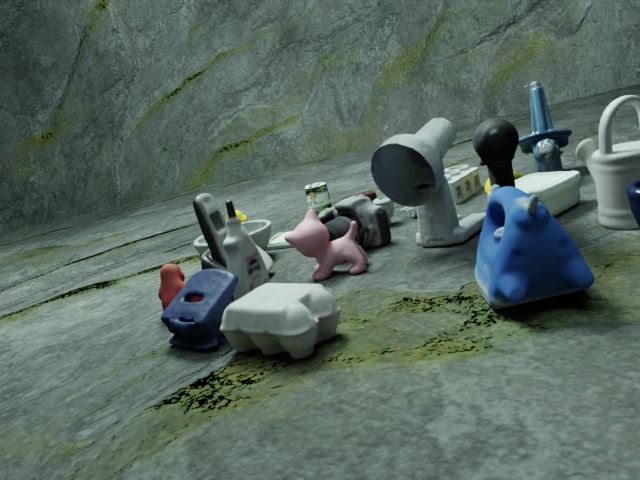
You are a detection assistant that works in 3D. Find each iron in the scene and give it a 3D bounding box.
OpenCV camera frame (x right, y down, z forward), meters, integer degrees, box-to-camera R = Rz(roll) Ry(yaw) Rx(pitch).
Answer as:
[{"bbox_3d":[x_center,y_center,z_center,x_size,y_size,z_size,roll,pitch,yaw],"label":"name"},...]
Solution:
[{"bbox_3d":[0.250,-0.009,0.745,0.118,0.141,0.258,-13,14,4],"label":"iron"}]

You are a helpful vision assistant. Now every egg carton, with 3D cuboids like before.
[{"bbox_3d":[-0.051,0.102,0.741,0.149,0.069,0.107,-3,17,37],"label":"egg carton"}]

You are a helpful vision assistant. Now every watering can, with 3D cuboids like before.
[{"bbox_3d":[0.466,-0.122,0.880,0.101,0.194,0.172,-23,17,-34],"label":"watering can"}]

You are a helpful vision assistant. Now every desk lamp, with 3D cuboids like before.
[{"bbox_3d":[0.195,-0.098,1.003,0.117,0.214,0.204,-1,18,41],"label":"desk lamp"}]

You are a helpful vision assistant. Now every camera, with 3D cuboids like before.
[{"bbox_3d":[0.042,-0.025,1.098,0.142,0.101,0.137,-1,19,43],"label":"camera"}]

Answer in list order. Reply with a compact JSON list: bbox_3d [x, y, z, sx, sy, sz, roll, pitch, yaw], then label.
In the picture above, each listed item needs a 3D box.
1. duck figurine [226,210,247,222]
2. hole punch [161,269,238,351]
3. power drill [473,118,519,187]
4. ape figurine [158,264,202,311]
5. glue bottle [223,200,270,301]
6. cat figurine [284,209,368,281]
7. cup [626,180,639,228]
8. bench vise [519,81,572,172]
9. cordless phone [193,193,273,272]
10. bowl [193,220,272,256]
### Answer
[{"bbox_3d":[-0.201,-0.027,1.375,0.077,0.086,0.105,-8,15,22],"label":"duck figurine"},{"bbox_3d":[-0.169,0.099,0.824,0.108,0.091,0.101,-1,18,41],"label":"hole punch"},{"bbox_3d":[0.287,-0.092,0.900,0.075,0.208,0.230,-9,14,17],"label":"power drill"},{"bbox_3d":[-0.239,0.082,0.956,0.077,0.092,0.076,-6,15,27],"label":"ape figurine"},{"bbox_3d":[-0.127,0.019,0.931,0.037,0.173,0.078,-7,15,26],"label":"glue bottle"},{"bbox_3d":[0.009,0.003,0.979,0.127,0.118,0.067,-12,14,7],"label":"cat figurine"},{"bbox_3d":[0.443,-0.027,0.728,0.091,0.095,0.118,-4,16,34],"label":"cup"},{"bbox_3d":[0.506,-0.242,1.270,0.121,0.220,0.207,-13,14,3],"label":"bench vise"},{"bbox_3d":[-0.161,-0.003,1.026,0.094,0.185,0.148,-9,14,17],"label":"cordless phone"},{"bbox_3d":[-0.175,0.015,1.203,0.167,0.075,0.167,-13,14,3],"label":"bowl"}]
